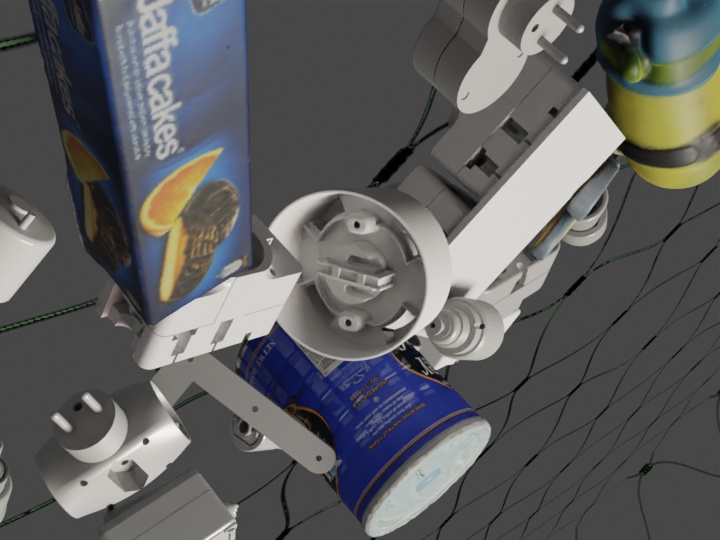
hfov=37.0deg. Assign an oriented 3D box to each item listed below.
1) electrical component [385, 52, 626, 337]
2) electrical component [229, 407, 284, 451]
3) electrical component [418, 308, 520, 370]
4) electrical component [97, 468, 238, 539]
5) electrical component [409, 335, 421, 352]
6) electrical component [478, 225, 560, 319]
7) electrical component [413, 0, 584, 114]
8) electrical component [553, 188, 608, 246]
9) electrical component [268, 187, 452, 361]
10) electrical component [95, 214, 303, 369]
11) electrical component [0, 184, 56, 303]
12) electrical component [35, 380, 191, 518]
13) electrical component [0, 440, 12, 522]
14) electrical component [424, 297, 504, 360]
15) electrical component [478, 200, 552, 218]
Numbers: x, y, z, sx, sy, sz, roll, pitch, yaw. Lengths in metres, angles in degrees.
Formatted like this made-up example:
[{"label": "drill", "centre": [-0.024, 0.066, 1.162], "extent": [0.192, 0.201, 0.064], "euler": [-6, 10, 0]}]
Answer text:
[{"label": "electrical component", "centre": [0.074, -0.047, 0.695], "extent": [0.186, 0.060, 0.105], "euler": [-48, 156, 11]}, {"label": "electrical component", "centre": [-0.062, 0.110, 0.769], "extent": [0.065, 0.044, 0.044], "euler": [7, 126, -54]}, {"label": "electrical component", "centre": [0.073, 0.051, 0.871], "extent": [0.083, 0.047, 0.075], "euler": [-21, 153, -40]}, {"label": "electrical component", "centre": [-0.131, 0.185, 0.756], "extent": [0.096, 0.061, 0.061], "euler": [-31, 153, -27]}, {"label": "electrical component", "centre": [0.010, 0.079, 0.785], "extent": [0.043, 0.079, 0.077], "euler": [31, 107, -35]}, {"label": "electrical component", "centre": [0.100, 0.001, 0.822], "extent": [0.095, 0.053, 0.059], "euler": [-28, 152, -30]}, {"label": "electrical component", "centre": [0.083, -0.135, 0.547], "extent": [0.052, 0.073, 0.138], "euler": [-23, 149, -38]}, {"label": "electrical component", "centre": [0.179, -0.048, 0.874], "extent": [0.045, 0.045, 0.055], "euler": [-41, 156, -6]}, {"label": "electrical component", "centre": [0.000, 0.000, 0.617], "extent": [0.064, 0.099, 0.099], "euler": [-19, 147, -54]}, {"label": "electrical component", "centre": [-0.080, 0.006, 0.553], "extent": [0.089, 0.050, 0.055], "euler": [-15, 144, -47]}, {"label": "electrical component", "centre": [-0.158, -0.001, 0.435], "extent": [0.078, 0.040, 0.040], "euler": [-48, 156, 11]}, {"label": "electrical component", "centre": [-0.146, 0.092, 0.603], "extent": [0.077, 0.043, 0.079], "euler": [-34, 144, -7]}, {"label": "electrical component", "centre": [-0.199, 0.111, 0.562], "extent": [0.035, 0.035, 0.061], "euler": [-15, 142, -47]}, {"label": "electrical component", "centre": [0.063, 0.037, 0.686], "extent": [0.040, 0.040, 0.078], "euler": [-50, 155, 15]}, {"label": "electrical component", "centre": [0.094, -0.030, 0.774], "extent": [0.081, 0.043, 0.043], "euler": [-38, 156, -12]}]
